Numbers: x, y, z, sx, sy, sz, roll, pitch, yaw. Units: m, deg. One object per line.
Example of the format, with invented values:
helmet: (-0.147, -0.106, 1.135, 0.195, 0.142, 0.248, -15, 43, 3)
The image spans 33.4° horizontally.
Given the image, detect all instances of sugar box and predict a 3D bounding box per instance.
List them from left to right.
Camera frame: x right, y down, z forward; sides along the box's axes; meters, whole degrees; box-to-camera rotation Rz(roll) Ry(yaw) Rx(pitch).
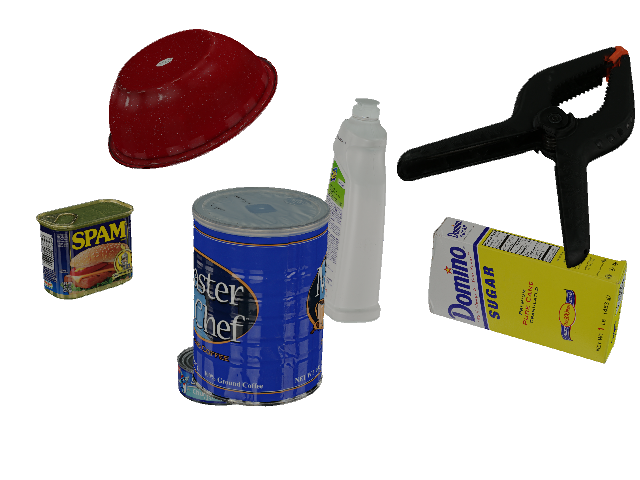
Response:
sugar box: (0.189, 0.045, 0.995, 0.176, 0.093, 0.048, 13, 34, 21)

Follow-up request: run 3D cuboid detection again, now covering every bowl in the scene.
bowl: (-0.121, -0.132, 0.910, 0.162, 0.055, 0.162, -17, 37, 13)

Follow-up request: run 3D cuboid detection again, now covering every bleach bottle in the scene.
bleach bottle: (0.042, -0.038, 1.242, 0.068, 0.251, 0.103, -1, 21, -22)

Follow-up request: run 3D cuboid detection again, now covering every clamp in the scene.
clamp: (0.186, -0.075, 0.827, 0.209, 0.036, 0.165, -39, 57, -21)

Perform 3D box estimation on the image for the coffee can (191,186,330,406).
coffee can: (-0.047, 0.040, 0.813, 0.103, 0.140, 0.103, 2, 19, -1)

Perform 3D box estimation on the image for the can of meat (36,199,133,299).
can of meat: (-0.250, 0.009, 1.147, 0.058, 0.084, 0.101, 19, 26, 40)

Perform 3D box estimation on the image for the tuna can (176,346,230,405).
tuna can: (-0.096, 0.129, 1.039, 0.086, 0.034, 0.086, 1, 15, -1)
